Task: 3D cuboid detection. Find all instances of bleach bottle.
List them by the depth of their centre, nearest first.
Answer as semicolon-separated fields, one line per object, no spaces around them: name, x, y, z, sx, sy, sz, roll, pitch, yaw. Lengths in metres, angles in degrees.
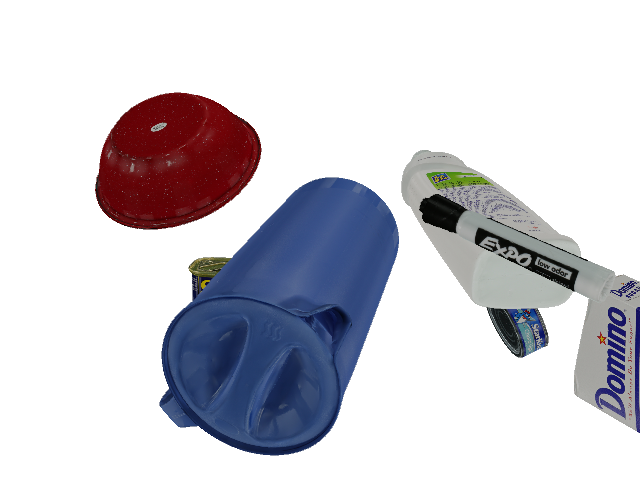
bleach bottle;0.144;-0.025;1.002;0.102;0.068;0.251;-1;27;-14

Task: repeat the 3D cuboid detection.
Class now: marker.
marker;0.108;0.002;0.604;0.121;0.020;0.020;27;14;30

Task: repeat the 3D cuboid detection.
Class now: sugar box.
sugar box;0.255;0.100;0.719;0.048;0.093;0.176;-16;30;-38

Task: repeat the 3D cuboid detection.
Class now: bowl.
bowl;-0.139;-0.085;0.973;0.162;0.162;0.055;0;-43;19

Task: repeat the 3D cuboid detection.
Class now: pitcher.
pitcher;-0.024;0.049;0.839;0.149;0.145;0.242;11;29;13

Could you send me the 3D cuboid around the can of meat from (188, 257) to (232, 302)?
can of meat;-0.090;0.067;1.156;0.102;0.084;0.057;2;15;7

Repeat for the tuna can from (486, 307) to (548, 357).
tuna can;0.219;0.087;1.197;0.033;0.086;0.086;-26;3;-7
